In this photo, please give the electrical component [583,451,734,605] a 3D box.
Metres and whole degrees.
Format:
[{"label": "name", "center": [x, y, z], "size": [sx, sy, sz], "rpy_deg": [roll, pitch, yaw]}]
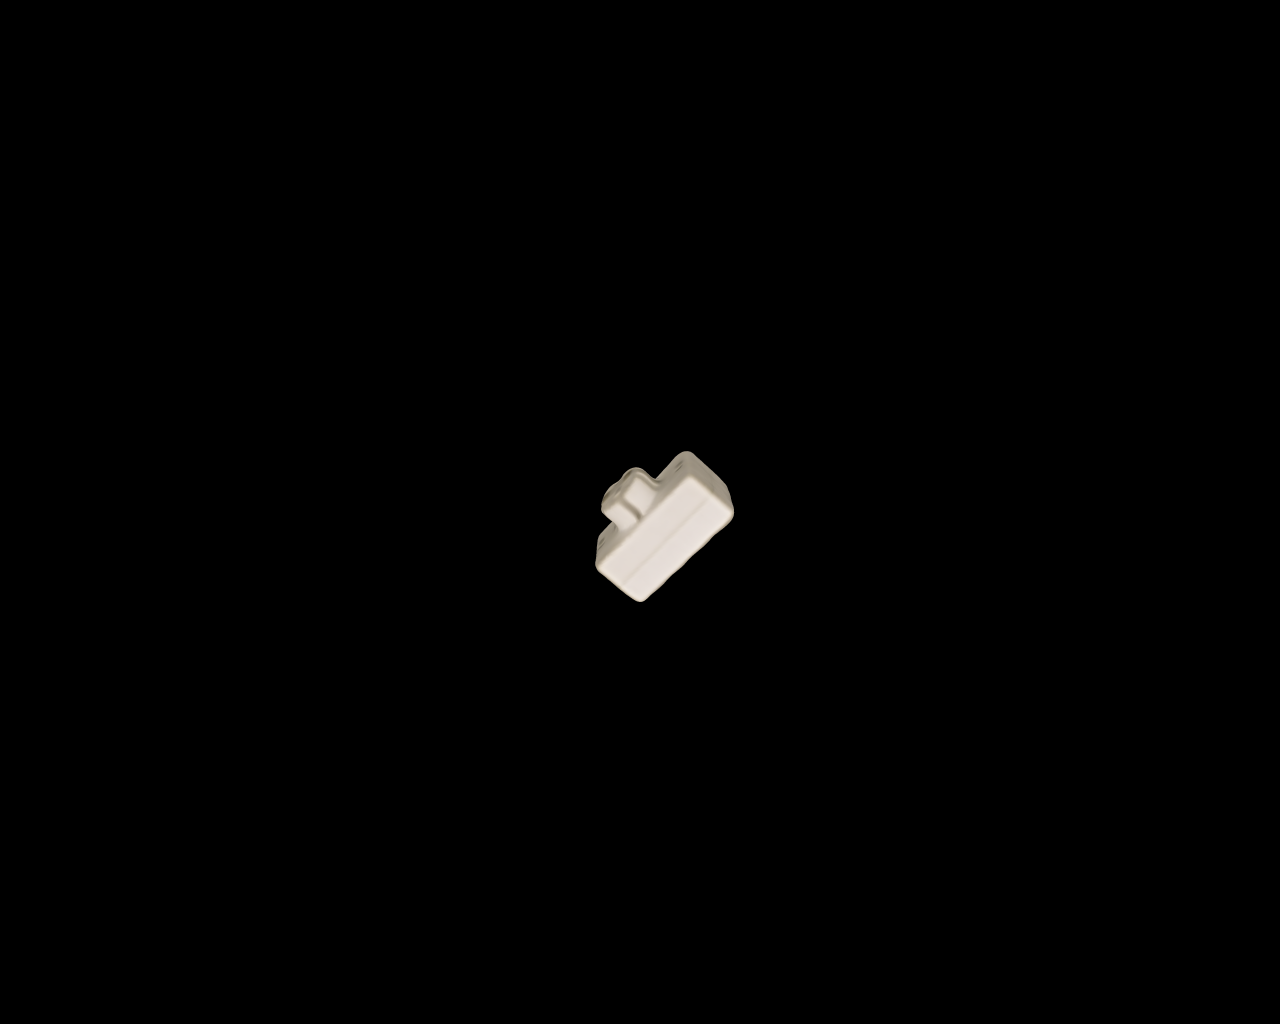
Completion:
[{"label": "electrical component", "center": [0.001, -0.003, 0.650], "size": [0.075, 0.083, 0.047], "rpy_deg": [41, 16, -14]}]
